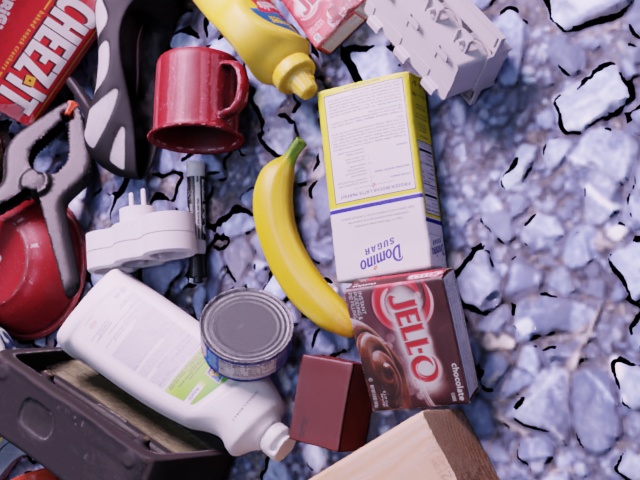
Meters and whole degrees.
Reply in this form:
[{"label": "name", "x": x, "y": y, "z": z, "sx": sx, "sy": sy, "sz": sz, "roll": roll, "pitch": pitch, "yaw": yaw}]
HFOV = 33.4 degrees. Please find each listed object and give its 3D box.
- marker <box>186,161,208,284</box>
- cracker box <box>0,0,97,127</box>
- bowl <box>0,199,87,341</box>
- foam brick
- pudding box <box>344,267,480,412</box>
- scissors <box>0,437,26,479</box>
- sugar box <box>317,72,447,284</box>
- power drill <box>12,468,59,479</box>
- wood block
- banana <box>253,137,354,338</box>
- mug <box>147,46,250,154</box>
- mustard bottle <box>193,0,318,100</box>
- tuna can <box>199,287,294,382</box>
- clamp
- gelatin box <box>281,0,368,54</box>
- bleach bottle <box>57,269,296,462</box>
[{"label": "marker", "x": -0.121, "y": -0.017, "z": 1.052, "sx": 0.020, "sy": 0.020, "sz": 0.121, "roll": -7, "pitch": 81, "yaw": 28}, {"label": "cracker box", "x": -0.344, "y": -0.238, "z": 1.094, "sx": 0.164, "sy": 0.213, "sz": 0.072, "roll": -51, "pitch": 27, "yaw": 14}, {"label": "bowl", "x": -0.327, "y": 0.026, "z": 1.140, "sx": 0.162, "sy": 0.055, "sz": 0.162, "roll": -4, "pitch": 81, "yaw": 28}, {"label": "foam brick", "x": 0.012, "y": 0.143, "z": 0.939, "sx": 0.053, "sy": 0.051, "sz": 0.078, "roll": 9, "pitch": 88, "yaw": 30}, {"label": "pudding box", "x": 0.078, "y": 0.084, "z": 0.899, "sx": 0.090, "sy": 0.039, "sz": 0.113, "roll": -9, "pitch": 101, "yaw": 28}, {"label": "scissors", "x": -0.312, "y": 0.235, "z": 1.127, "sx": 0.202, "sy": 0.016, "sz": 0.096, "roll": 12, "pitch": 91, "yaw": 29}, {"label": "sugar box", "x": 0.054, "y": -0.053, "z": 0.946, "sx": 0.093, "sy": 0.048, "sz": 0.176, "roll": -10, "pitch": 83, "yaw": 28}, {"label": "power drill", "x": -0.272, "y": 0.328, "z": 1.069, "sx": 0.185, "sy": 0.057, "sz": 0.188, "roll": -23, "pitch": 73, "yaw": 25}, {"label": "wood block", "x": 0.040, "y": 0.230, "z": 0.891, "sx": 0.206, "sy": 0.090, "sz": 0.090, "roll": -35, "pitch": 68, "yaw": 21}, {"label": "banana", "x": -0.022, "y": 0.005, "z": 0.982, "sx": 0.070, "sy": 0.037, "sz": 0.198, "roll": -27, "pitch": 72, "yaw": 31}, {"label": "mug", "x": -0.110, "y": -0.136, "z": 1.017, "sx": 0.117, "sy": 0.093, "sz": 0.081, "roll": -13, "pitch": 71, "yaw": 47}, {"label": "mustard bottle", "x": -0.063, "y": -0.201, "z": 0.999, "sx": 0.058, "sy": 0.096, "sz": 0.192, "roll": -45, "pitch": 65, "yaw": 16}, {"label": "tuna can", "x": -0.067, "y": 0.086, "z": 0.973, "sx": 0.086, "sy": 0.086, "sz": 0.034, "roll": 39, "pitch": 146, "yaw": 27}, {"label": "clamp", "x": -0.284, "y": -0.046, "z": 1.101, "sx": 0.164, "sy": 0.036, "sz": 0.210, "roll": 25, "pitch": 69, "yaw": 6}, {"label": "gelatin box", "x": 0.014, "y": -0.230, "z": 0.998, "sx": 0.089, "sy": 0.030, "sz": 0.073, "roll": -41, "pitch": 66, "yaw": 18}, {"label": "bleach bottle", "x": -0.129, "y": 0.131, "z": 1.006, "sx": 0.251, "sy": 0.068, "sz": 0.102, "roll": 34, "pitch": 80, "yaw": 26}]
